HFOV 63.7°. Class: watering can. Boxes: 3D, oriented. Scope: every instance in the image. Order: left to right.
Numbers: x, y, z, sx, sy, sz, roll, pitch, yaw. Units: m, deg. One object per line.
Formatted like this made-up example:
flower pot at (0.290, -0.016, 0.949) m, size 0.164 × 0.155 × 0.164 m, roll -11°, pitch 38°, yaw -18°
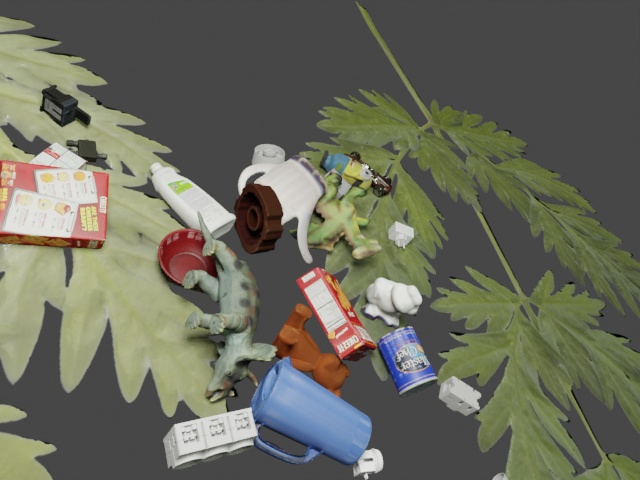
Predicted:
watering can at (-0.071, -0.104, 1.416) m, size 0.226 × 0.102 × 0.352 m, roll -36°, pitch 67°, yaw -19°

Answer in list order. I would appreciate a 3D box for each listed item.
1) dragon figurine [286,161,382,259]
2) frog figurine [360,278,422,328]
dragon figurine at (0.004, -0.074, 1.479) m, size 0.412 × 0.119 × 0.247 m, roll 28°, pitch 48°, yaw 15°
frog figurine at (0.200, 0.148, 1.358) m, size 0.137 × 0.156 × 0.125 m, roll 38°, pitch 42°, yaw 1°
